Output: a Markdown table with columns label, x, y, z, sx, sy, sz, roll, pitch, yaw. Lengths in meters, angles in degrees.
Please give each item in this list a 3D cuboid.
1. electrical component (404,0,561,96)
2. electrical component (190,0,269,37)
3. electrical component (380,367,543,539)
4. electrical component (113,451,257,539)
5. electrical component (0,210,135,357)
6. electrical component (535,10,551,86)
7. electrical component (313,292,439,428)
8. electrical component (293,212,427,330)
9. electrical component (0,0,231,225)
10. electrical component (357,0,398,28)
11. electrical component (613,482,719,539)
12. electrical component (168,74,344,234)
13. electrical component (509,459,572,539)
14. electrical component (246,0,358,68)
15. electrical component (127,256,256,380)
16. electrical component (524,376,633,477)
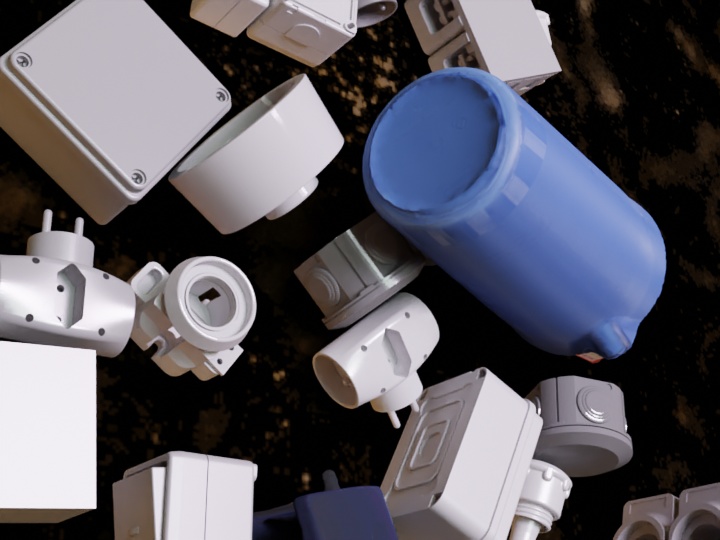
| label | x | y | z | sx | sy | sz | roll | pitch | yaw |
| --- | --- | --- | --- | --- | --- | --- | --- | --- | --- |
| electrical component | 0.088 | -0.212 | 0.884 | 0.089 | 0.062 | 0.150 | -18 | 83 | -41 |
| electrical component | -0.103 | -0.219 | 0.746 | 0.076 | 0.047 | 0.083 | 20 | 60 | -31 |
| electrical component | 0.065 | 0.130 | 0.709 | 0.057 | 0.078 | 0.113 | 40 | 52 | -18 |
| electrical component | -0.098 | 0.151 | 0.582 | 0.061 | 0.062 | 0.096 | 15 | 62 | -33 |
| electrical component | -0.169 | 0.004 | 0.601 | 0.077 | 0.043 | 0.079 | 15 | 62 | -33 |
| electrical component | 0.145 | -0.191 | 0.934 | 0.048 | 0.048 | 0.062 | -7 | 83 | -40 |
| electrical component | 0.018 | 0.068 | 0.718 | 0.077 | 0.043 | 0.079 | -35 | 113 | -30 |
| electrical component | 0.000 | 0.000 | 0.713 | 0.080 | 0.080 | 0.051 | -35 | 89 | -42 |
| electrical component | -0.152 | -0.103 | 0.652 | 0.108 | 0.056 | 0.108 | 47 | 50 | -13 |
| electrical component | -0.004 | -0.234 | 0.833 | 0.043 | 0.043 | 0.081 | -11 | 78 | -41 |
| electrical component | 0.238 | 0.254 | 0.774 | 0.060 | 0.105 | 0.186 | 29 | 55 | -25 |
| electrical component | -0.060 | -0.067 | 0.679 | 0.060 | 0.108 | 0.108 | 52 | 48 | -16 |
| electrical component | 0.121 | 0.168 | 0.760 | 0.048 | 0.048 | 0.062 | 33 | 61 | -23 |
| electrical component | -0.042 | -0.205 | 0.779 | 0.062 | 0.061 | 0.096 | 20 | 60 | -31 |
| electrical component | -0.098 | 0.025 | 0.639 | 0.078 | 0.057 | 0.058 | 48 | 50 | -12 |
| electrical component | 0.157 | 0.116 | 0.788 | 0.080 | 0.080 | 0.051 | 24 | 52 | -28 |
